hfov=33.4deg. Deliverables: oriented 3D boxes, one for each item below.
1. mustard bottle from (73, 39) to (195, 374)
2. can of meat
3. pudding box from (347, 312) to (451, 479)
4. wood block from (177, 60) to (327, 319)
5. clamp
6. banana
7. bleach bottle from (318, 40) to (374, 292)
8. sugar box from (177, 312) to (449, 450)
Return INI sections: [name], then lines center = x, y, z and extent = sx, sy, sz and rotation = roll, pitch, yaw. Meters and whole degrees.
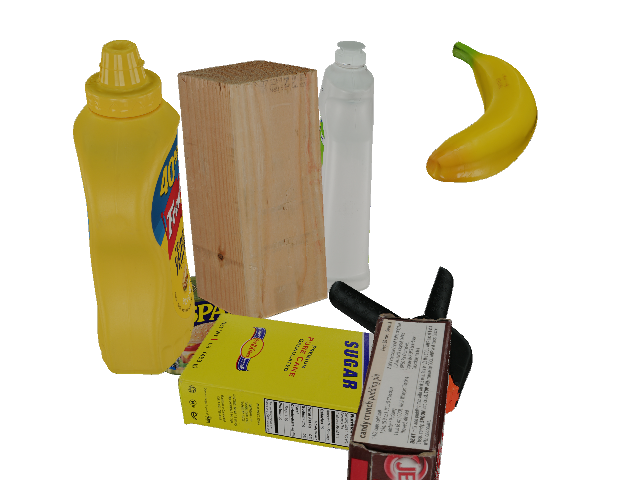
[mustard bottle]
center = -0.107, -0.023, 0.615
extent = 0.058, 0.192, 0.096
rotation = 2, 33, 3
[can of meat]
center = -0.117, 0.084, 1.083
extent = 0.101, 0.084, 0.058
rotation = -6, 19, -30
[pudding box]
center = 0.034, 0.096, 0.467
extent = 0.039, 0.090, 0.113
rotation = 6, 25, 5
[wood block]
center = -0.058, -0.046, 0.936
extent = 0.090, 0.206, 0.091
rotation = -16, 23, -35
[clamp]
center = 0.093, 0.081, 0.951
extent = 0.120, 0.039, 0.172
rotation = -18, 44, -17
[banana]
center = 0.117, -0.085, 0.750
extent = 0.069, 0.037, 0.197
rotation = 9, 33, 7
[bleach bottle]
center = 0.023, -0.078, 1.100
extent = 0.068, 0.251, 0.102
rotation = -1, 28, -10
[sugar box]
center = -0.002, 0.101, 0.757
extent = 0.176, 0.048, 0.093
rotation = 4, 30, 15
